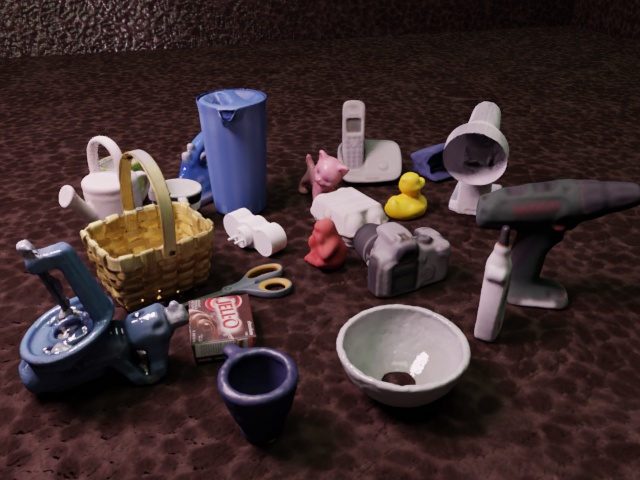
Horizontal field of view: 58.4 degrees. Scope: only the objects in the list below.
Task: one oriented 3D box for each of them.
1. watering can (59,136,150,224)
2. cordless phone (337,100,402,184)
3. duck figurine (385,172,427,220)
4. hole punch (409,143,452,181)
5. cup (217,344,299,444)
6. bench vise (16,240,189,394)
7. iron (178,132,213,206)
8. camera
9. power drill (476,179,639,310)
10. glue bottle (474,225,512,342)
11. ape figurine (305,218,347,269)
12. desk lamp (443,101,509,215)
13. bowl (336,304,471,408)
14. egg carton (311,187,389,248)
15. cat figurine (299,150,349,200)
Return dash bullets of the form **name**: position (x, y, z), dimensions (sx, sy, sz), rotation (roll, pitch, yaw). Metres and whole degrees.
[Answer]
- **watering can**: position (-0.390, -0.094, 1.058), dimensions (0.100, 0.194, 0.173), rotation (8, 31, 13)
- **cordless phone**: position (0.112, -0.221, 1.291), dimensions (0.147, 0.185, 0.094), rotation (-4, 30, -6)
- **duck figurine**: position (0.178, -0.095, 1.170), dimensions (0.105, 0.086, 0.077), rotation (-25, 38, -36)
- **hole punch**: position (0.274, -0.198, 1.345), dimensions (0.109, 0.091, 0.100), rotation (-19, 35, -30)
- **cup**: position (-0.078, 0.183, 0.675), dimensions (0.092, 0.095, 0.117), rotation (-22, 37, -33)
- **bench vise**: position (-0.282, 0.084, 0.721), dimensions (0.208, 0.220, 0.121), rotation (-18, 34, -28)
- **iron**: position (-0.248, -0.176, 1.254), dimensions (0.118, 0.141, 0.259), rotation (10, 31, 17)
- **camera**: position (0.127, 0.012, 0.968), dimensions (0.143, 0.101, 0.136), rotation (-14, 33, -23)
- **power drill**: position (0.352, 0.001, 0.880), dimensions (0.229, 0.208, 0.075), rotation (5, 30, 8)
- **glue bottle**: position (0.252, 0.057, 0.817), dimensions (0.037, 0.173, 0.078), rotation (12, 32, 20)
- **ape figurine**: position (0.009, 0.004, 0.992), dimensions (0.076, 0.092, 0.078), rotation (2, 30, 3)
- **desk lamp**: position (0.316, -0.157, 1.151), dimensions (0.117, 0.214, 0.203), rotation (10, 31, 17)
- **bowl**: position (0.105, 0.159, 0.737), dimensions (0.167, 0.075, 0.167), rotation (0, 30, 0)
- **egg carton**: position (0.053, -0.047, 1.102), dimensions (0.107, 0.069, 0.149), rotation (-19, 35, -29)
- **cat figurine**: position (0.006, -0.142, 1.220), dimensions (0.067, 0.118, 0.127), rotation (-18, 35, -29)
